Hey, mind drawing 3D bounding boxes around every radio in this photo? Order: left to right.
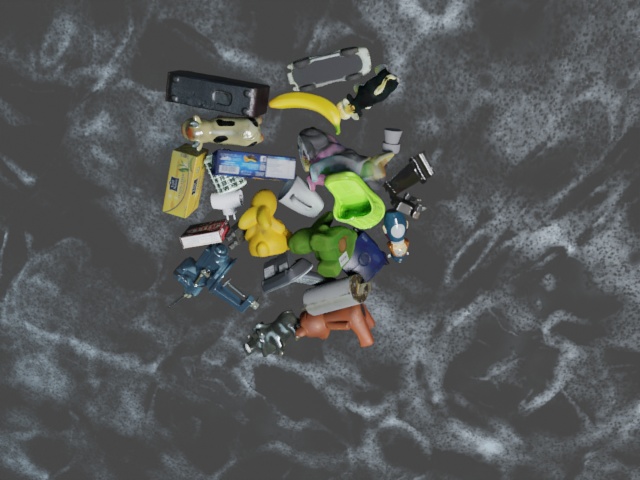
[{"bbox_3d":[-0.243,-0.349,1.280,0.230,0.131,0.073,9,110,2],"label":"radio"}]

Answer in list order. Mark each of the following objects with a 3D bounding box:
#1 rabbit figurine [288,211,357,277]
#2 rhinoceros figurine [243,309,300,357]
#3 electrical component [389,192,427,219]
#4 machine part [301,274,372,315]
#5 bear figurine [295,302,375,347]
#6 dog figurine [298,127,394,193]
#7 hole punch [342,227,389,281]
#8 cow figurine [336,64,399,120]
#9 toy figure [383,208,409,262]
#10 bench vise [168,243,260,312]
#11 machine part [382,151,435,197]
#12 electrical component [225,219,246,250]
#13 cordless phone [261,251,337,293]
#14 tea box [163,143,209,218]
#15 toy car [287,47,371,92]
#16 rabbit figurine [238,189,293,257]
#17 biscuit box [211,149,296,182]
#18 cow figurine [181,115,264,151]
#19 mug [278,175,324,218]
[{"bbox_3d":[-0.003,-0.004,1.370,0.170,0.159,0.121,8,135,37],"label":"rabbit figurine"},{"bbox_3d":[-0.138,0.276,1.545,0.190,0.073,0.112,-38,104,17],"label":"rhinoceros figurine"},{"bbox_3d":[0.224,-0.090,1.358,0.078,0.102,0.045,26,107,-15],"label":"electrical component"},{"bbox_3d":[0.039,0.144,1.403,0.243,0.079,0.079,-22,109,39],"label":"machine part"},{"bbox_3d":[0.040,0.239,1.491,0.196,0.120,0.131,-23,111,15],"label":"bear figurine"},{"bbox_3d":[0.066,-0.199,1.323,0.219,0.108,0.191,-10,72,-11],"label":"dog figurine"},{"bbox_3d":[0.106,0.050,1.428,0.116,0.092,0.142,-40,99,14],"label":"hole punch"},{"bbox_3d":[0.109,-0.337,1.270,0.167,0.098,0.068,-37,110,18],"label":"cow figurine"},{"bbox_3d":[0.201,-0.007,1.412,0.064,0.058,0.154,-2,114,23],"label":"toy figure"},{"bbox_3d":[-0.279,0.126,1.479,0.240,0.129,0.223,38,112,-5],"label":"bench vise"},{"bbox_3d":[0.221,-0.157,1.342,0.139,0.039,0.084,-32,111,-11],"label":"machine part"},{"bbox_3d":[-0.215,-0.019,1.444,0.021,0.094,0.063,28,148,27],"label":"electrical component"},{"bbox_3d":[-0.053,0.106,1.468,0.184,0.089,0.147,18,148,-38],"label":"cordless phone"},{"bbox_3d":[-0.346,-0.154,1.386,0.068,0.098,0.169,17,114,0],"label":"tea box"},{"bbox_3d":[0.020,-0.405,1.275,0.202,0.056,0.073,-10,116,11],"label":"toy car"},{"bbox_3d":[-0.151,-0.046,1.395,0.122,0.162,0.173,1,94,18],"label":"rabbit figurine"},{"bbox_3d":[-0.164,-0.182,1.327,0.203,0.063,0.059,3,93,-21],"label":"biscuit box"},{"bbox_3d":[-0.242,-0.264,1.316,0.195,0.127,0.085,3,109,2],"label":"cow figurine"},{"bbox_3d":[-0.041,-0.103,1.376,0.107,0.110,0.081,32,103,-21],"label":"mug"}]
